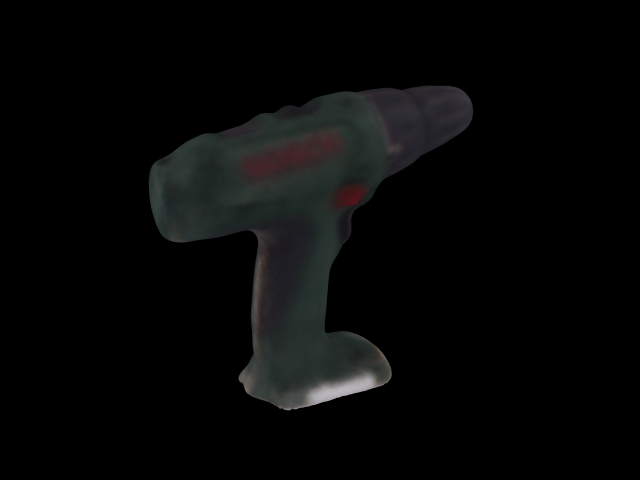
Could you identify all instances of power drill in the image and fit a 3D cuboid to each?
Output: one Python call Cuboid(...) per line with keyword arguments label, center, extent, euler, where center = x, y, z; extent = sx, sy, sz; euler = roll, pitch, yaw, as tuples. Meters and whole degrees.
Cuboid(label="power drill", center=(0.004, 0.001, 0.400), extent=(0.230, 0.208, 0.075), euler=(-8, 19, -24))
